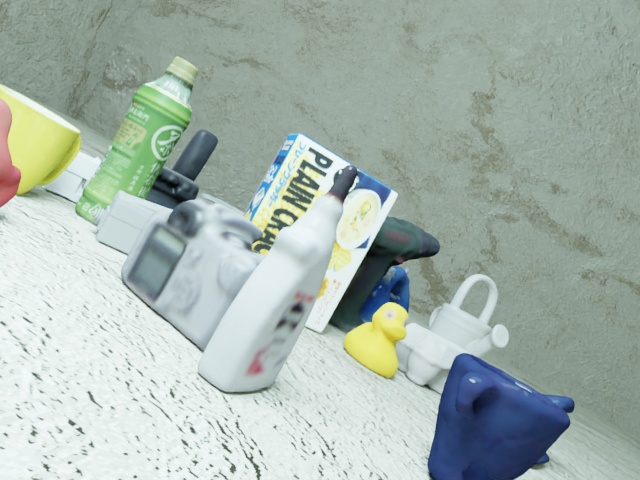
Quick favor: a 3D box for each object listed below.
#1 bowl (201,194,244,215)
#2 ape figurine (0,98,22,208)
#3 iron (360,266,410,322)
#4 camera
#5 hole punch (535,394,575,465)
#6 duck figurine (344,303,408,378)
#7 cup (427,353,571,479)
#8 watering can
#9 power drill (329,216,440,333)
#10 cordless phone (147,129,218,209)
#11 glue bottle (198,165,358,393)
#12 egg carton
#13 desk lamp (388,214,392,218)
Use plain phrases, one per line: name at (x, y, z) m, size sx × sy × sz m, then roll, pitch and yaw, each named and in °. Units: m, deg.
bowl at (-0.183, -0.026, 1.178) m, size 0.167 × 0.075 × 0.167 m, roll 29°, pitch 1°, yaw 0°
ape figurine at (-0.270, -0.070, 0.448) m, size 0.078 × 0.092 × 0.076 m, roll 29°, pitch 1°, yaw -21°
iron at (0.127, 0.108, 1.129) m, size 0.118 × 0.141 × 0.259 m, roll 29°, pitch 1°, yaw 16°
camera at (-0.076, 0.031, 0.508) m, size 0.142 × 0.101 × 0.137 m, roll 30°, pitch 1°, yaw 36°
hole punch at (0.247, 0.212, 0.705) m, size 0.100 × 0.091 × 0.109 m, roll 30°, pitch 1°, yaw 35°
duck figurine at (0.081, 0.122, 0.752) m, size 0.078 × 0.086 × 0.104 m, roll 29°, pitch 1°, yaw -15°
cup at (0.115, 0.142, 0.417) m, size 0.091 × 0.095 × 0.118 m, roll 30°, pitch 1°, yaw 40°
watering can at (0.262, 0.155, 1.024) m, size 0.172 × 0.194 × 0.101 m, roll 30°, pitch 1°, yaw 40°
power drill at (0.093, 0.055, 0.943) m, size 0.075 × 0.208 × 0.231 m, roll 30°, pitch 1°, yaw 42°
cordless phone at (-0.286, -0.144, 1.094) m, size 0.093 × 0.185 × 0.148 m, roll 30°, pitch 1°, yaw 41°
glue bottle at (-0.019, 0.023, 0.402) m, size 0.037 × 0.173 × 0.078 m, roll 29°, pitch 1°, yaw 19°
egg carton at (0.174, 0.181, 0.840) m, size 0.151 × 0.069 × 0.107 m, roll 28°, pitch 1°, yaw -30°
desk lamp at (0.010, 0.004, 1.055) m, size 0.203 × 0.213 × 0.118 m, roll 29°, pitch 1°, yaw 6°
